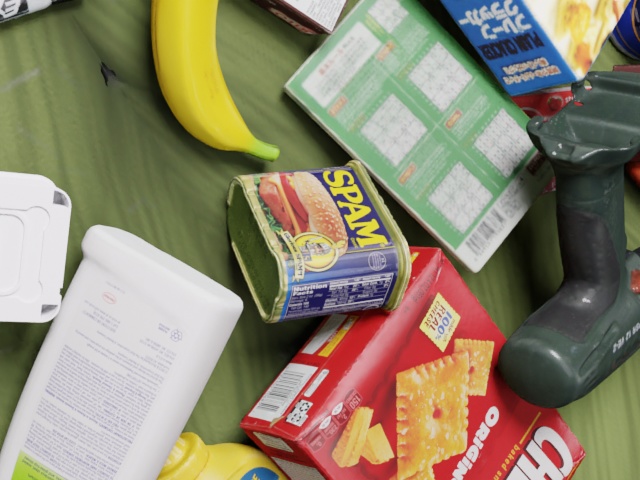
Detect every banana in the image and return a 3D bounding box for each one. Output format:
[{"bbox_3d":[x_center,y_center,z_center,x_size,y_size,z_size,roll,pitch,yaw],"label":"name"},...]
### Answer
[{"bbox_3d":[-0.064,-0.129,0.614,0.069,0.037,0.198,-16,128,-19],"label":"banana"}]

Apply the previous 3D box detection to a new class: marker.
[{"bbox_3d":[-0.181,-0.128,0.588,0.121,0.020,0.020,-24,109,-21],"label":"marker"}]

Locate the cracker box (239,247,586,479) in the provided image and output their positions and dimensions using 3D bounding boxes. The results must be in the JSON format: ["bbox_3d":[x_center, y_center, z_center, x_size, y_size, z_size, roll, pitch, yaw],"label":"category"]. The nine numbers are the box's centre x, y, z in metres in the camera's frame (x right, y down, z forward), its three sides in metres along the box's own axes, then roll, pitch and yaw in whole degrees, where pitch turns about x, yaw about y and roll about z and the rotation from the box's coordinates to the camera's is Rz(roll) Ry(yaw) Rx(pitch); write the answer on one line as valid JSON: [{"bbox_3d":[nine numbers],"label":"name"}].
[{"bbox_3d":[0.073,0.135,0.721,0.164,0.072,0.213,-50,116,-24],"label":"cracker box"}]

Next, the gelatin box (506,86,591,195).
[{"bbox_3d":[0.161,-0.071,0.765,0.089,0.030,0.073,-9,103,-25],"label":"gelatin box"}]

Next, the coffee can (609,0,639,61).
[{"bbox_3d":[0.280,-0.174,0.742,0.102,0.140,0.103,-5,102,-26],"label":"coffee can"}]

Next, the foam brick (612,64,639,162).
[{"bbox_3d":[0.248,-0.089,0.765,0.051,0.078,0.053,55,49,-50],"label":"foam brick"}]

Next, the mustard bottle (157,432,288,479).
[{"bbox_3d":[-0.052,0.189,0.690,0.096,0.058,0.191,-50,116,-29],"label":"mustard bottle"}]

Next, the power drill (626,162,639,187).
[{"bbox_3d":[0.346,-0.068,0.843,0.184,0.057,0.187,41,80,-27],"label":"power drill"}]

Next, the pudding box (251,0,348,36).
[{"bbox_3d":[-0.022,-0.190,0.646,0.113,0.039,0.090,28,86,-30],"label":"pudding box"}]

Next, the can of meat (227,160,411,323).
[{"bbox_3d":[-0.004,0.001,0.657,0.083,0.102,0.057,-7,137,-22],"label":"can of meat"}]

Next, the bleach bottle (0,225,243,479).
[{"bbox_3d":[-0.145,0.124,0.623,0.102,0.068,0.251,29,93,12],"label":"bleach bottle"}]
